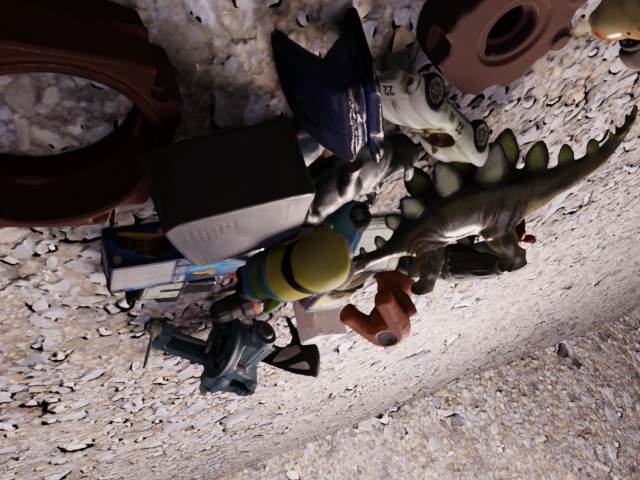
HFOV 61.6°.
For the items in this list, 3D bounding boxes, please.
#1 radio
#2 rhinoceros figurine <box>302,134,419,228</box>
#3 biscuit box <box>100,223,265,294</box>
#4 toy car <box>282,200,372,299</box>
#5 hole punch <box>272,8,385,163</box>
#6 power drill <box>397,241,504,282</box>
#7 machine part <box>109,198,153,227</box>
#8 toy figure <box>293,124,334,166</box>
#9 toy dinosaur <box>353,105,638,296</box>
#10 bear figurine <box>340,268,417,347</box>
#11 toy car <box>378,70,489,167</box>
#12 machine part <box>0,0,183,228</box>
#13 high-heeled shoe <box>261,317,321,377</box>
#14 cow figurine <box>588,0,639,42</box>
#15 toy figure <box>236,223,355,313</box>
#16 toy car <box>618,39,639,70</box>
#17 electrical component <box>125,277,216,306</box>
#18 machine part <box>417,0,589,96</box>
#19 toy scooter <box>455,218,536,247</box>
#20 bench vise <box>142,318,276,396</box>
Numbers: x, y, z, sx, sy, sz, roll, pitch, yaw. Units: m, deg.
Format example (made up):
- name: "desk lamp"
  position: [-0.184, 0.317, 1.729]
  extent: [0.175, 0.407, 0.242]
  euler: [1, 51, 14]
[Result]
- name: "radio"
  position: [-0.083, -0.035, 0.529]
  extent: [0.131, 0.073, 0.229]
  euler: [-17, 173, -9]
- name: "rhinoceros figurine"
  position: [0.039, -0.078, 0.688]
  extent: [0.190, 0.073, 0.112]
  euler: [-31, 144, -3]
- name: "biscuit box"
  position: [-0.176, 0.014, 0.704]
  extent: [0.203, 0.063, 0.059]
  euler: [-9, 148, -29]
- name: "toy car"
  position: [-0.002, -0.002, 0.764]
  extent: [0.103, 0.161, 0.109]
  euler: [32, 148, -6]
- name: "hole punch"
  position: [0.011, -0.144, 0.529]
  extent: [0.092, 0.116, 0.142]
  euler: [-14, 151, -3]
- name: "power drill"
  position: [0.271, 0.032, 0.984]
  extent: [0.207, 0.086, 0.232]
  euler: [-20, -166, -42]
- name: "machine part"
  position: [-0.176, -0.054, 0.614]
  extent: [0.139, 0.039, 0.084]
  euler: [-18, 160, -17]
- name: "toy figure"
  position: [-0.012, -0.114, 0.620]
  extent: [0.154, 0.064, 0.057]
  euler: [-19, 108, -9]
- name: "toy dinosaur"
  position: [0.245, -0.053, 0.785]
  extent: [0.472, 0.105, 0.198]
  euler: [-21, 114, -1]
- name: "bear figurine"
  position: [0.130, 0.104, 1.039]
  extent: [0.120, 0.196, 0.131]
  euler: [-26, 121, 33]
- name: "toy car"
  position: [0.134, -0.141, 0.636]
  extent: [0.201, 0.074, 0.056]
  euler: [23, 85, -45]
- name: "machine part"
  position: [-0.229, -0.097, 0.443]
  extent: [0.201, 0.087, 0.201]
  euler: [-1, 145, -35]
- name: "high-heeled shoe"
  position: [-0.112, 0.265, 1.107]
  extent: [0.249, 0.145, 0.086]
  euler: [-35, 150, 16]
- name: "cow figurine"
  position: [0.359, -0.285, 0.538]
  extent: [0.085, 0.127, 0.195]
  euler: [6, 138, -40]
- name: "toy figure"
  position: [-0.037, 0.041, 0.661]
  extent: [0.180, 0.082, 0.089]
  euler: [-16, -169, 39]
- name: "toy car"
  position: [0.482, -0.301, 0.688]
  extent: [0.089, 0.053, 0.202]
  euler: [13, 139, -35]
- name: "electrical component"
  position: [-0.211, 0.051, 0.757]
  extent: [0.119, 0.048, 0.074]
  euler: [-6, 148, -32]
- name: "machine part"
  position: [0.194, -0.234, 0.572]
  extent: [0.179, 0.056, 0.179]
  euler: [-18, 152, -10]
- name: "toy scooter"
  position: [0.288, -0.037, 0.908]
  extent: [0.184, 0.135, 0.075]
  euler: [-18, 153, -10]
- name: "bench vise"
  position: [-0.203, 0.199, 0.962]
  extent: [0.240, 0.129, 0.223]
  euler: [25, 138, -30]
